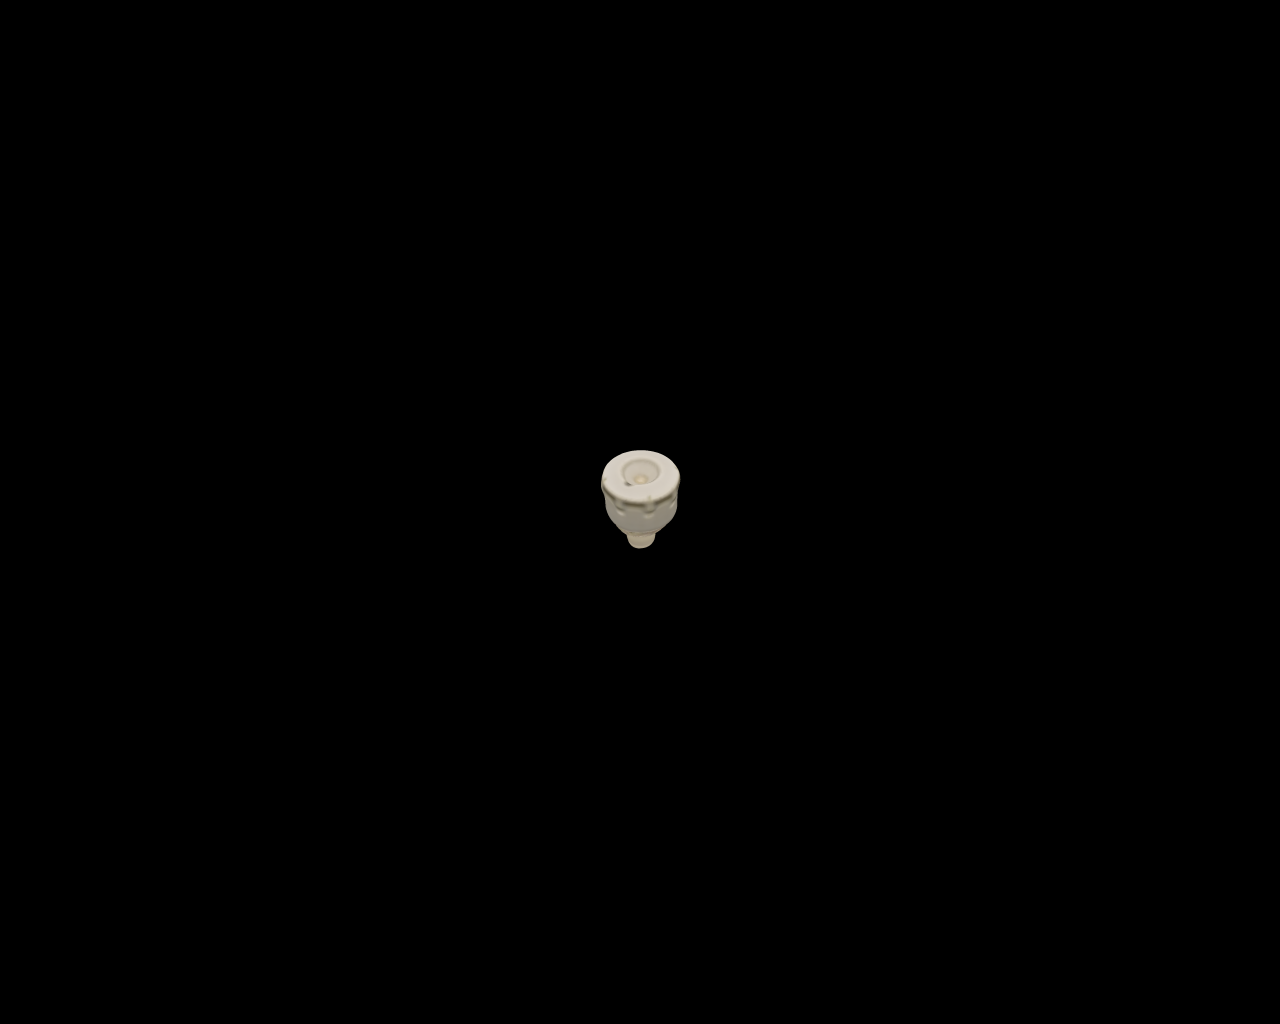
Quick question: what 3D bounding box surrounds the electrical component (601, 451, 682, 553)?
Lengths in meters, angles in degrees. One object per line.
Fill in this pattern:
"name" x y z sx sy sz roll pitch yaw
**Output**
"electrical component" 0.001 -0.003 0.650 0.048 0.062 0.048 0 44 0
